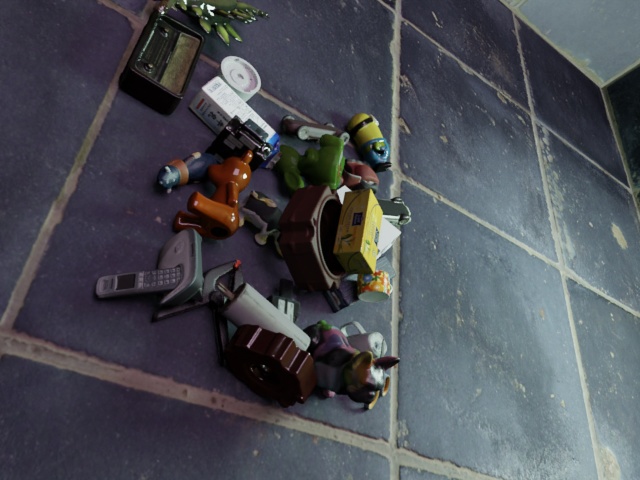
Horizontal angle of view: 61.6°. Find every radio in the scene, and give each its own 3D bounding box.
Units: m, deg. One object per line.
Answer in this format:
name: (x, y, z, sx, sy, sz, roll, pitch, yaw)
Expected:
radio: (-0.351, -0.401, 1.202, 0.131, 0.073, 0.230, 27, 49, -26)

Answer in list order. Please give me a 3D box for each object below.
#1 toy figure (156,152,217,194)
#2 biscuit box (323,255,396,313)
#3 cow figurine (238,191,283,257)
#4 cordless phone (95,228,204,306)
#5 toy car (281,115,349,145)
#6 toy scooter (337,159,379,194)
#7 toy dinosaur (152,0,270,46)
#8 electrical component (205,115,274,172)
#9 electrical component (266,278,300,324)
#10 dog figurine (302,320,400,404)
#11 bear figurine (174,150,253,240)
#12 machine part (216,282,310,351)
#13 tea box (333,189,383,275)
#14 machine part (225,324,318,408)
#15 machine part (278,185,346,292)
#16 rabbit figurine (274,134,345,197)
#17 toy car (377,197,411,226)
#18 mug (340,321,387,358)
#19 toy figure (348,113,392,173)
toy figure: (-0.282, -0.141, 1.117, 0.154, 0.058, 0.064, -29, 107, -48)
biscuit box: (0.099, 0.103, 1.284, 0.202, 0.059, 0.063, -24, 81, -44)
cow figurine: (-0.103, -0.036, 1.176, 0.167, 0.098, 0.068, 40, 40, -14)
cordless phone: (-0.305, 0.054, 0.975, 0.184, 0.088, 0.147, -4, 46, -11)
toy car: (-0.011, -0.282, 1.413, 0.202, 0.053, 0.089, 1, 26, -41)
toy scooter: (0.072, -0.186, 1.425, 0.184, 0.075, 0.135, 5, 61, -32)
toy dinosaur: (-0.262, -0.582, 1.345, 0.198, 0.105, 0.471, 42, 33, -5)
electrical component: (-0.173, -0.207, 1.192, 0.115, 0.134, 0.058, 39, 47, -18)
electrical component: (-0.083, 0.143, 1.120, 0.075, 0.048, 0.119, 17, 55, -31)
dog figurine: (0.052, 0.232, 1.059, 0.108, 0.219, 0.191, 22, 54, -32)
bear figurine: (-0.210, -0.104, 1.106, 0.132, 0.120, 0.196, 20, 57, -27)
machine part: (-0.103, 0.162, 1.020, 0.243, 0.079, 0.079, 42, 46, -12)
tea box: (0.087, -0.018, 1.194, 0.098, 0.068, 0.169, 53, 39, -49)
machine part: (-0.090, 0.229, 0.976, 0.179, 0.179, 0.056, 44, 50, -11)
machine part: (-0.002, -0.004, 1.179, 0.201, 0.087, 0.200, -63, 142, -46)
rabbit figurine: (-0.035, -0.171, 1.304, 0.170, 0.121, 0.159, 11, 74, 10)
toy car: (0.170, -0.078, 1.453, 0.201, 0.056, 0.073, 2, 58, -40)
mug: (0.090, 0.228, 1.170, 0.081, 0.107, 0.109, -3, 70, -42)
toy figure: (0.143, -0.279, 1.531, 0.089, 0.082, 0.180, -6, 72, -44)
